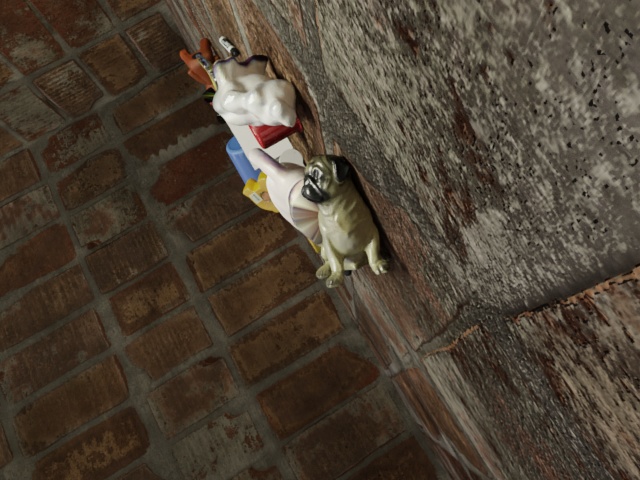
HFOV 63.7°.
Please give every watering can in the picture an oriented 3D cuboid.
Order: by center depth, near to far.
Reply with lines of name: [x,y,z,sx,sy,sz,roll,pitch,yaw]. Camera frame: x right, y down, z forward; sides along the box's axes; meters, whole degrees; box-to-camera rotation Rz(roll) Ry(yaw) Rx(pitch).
watering can: [0.003,-0.049,0.980,0.343,0.104,0.227,42,180,-30]

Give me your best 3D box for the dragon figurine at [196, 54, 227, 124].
dragon figurine: [-0.234,-0.376,1.562,0.417,0.122,0.239,59,-176,24]

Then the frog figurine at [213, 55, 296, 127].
frog figurine: [-0.093,-0.218,0.828,0.161,0.121,0.137,48,-156,23]
